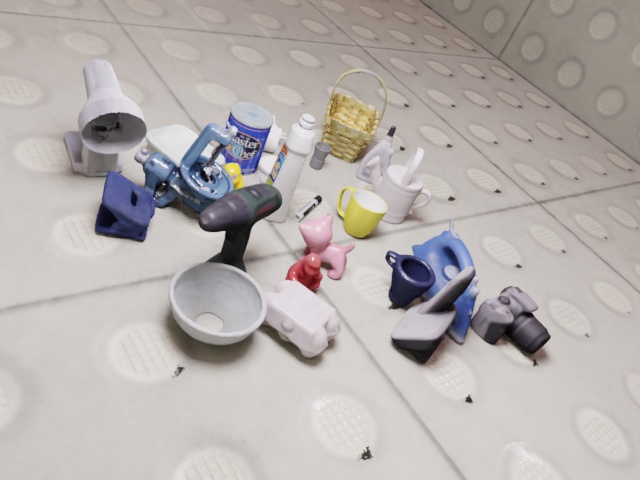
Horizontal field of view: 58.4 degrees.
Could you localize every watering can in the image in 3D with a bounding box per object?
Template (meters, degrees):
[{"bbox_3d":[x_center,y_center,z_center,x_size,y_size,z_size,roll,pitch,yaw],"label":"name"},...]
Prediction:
[{"bbox_3d":[0.197,-0.145,1.415,0.173,0.194,0.101,13,38,-17],"label":"watering can"}]

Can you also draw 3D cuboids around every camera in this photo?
[{"bbox_3d":[0.426,0.177,1.239,0.144,0.100,0.136,-13,51,-40],"label":"camera"}]

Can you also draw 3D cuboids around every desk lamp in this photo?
[{"bbox_3d":[-0.430,-0.228,1.124,0.118,0.213,0.202,-6,47,-35],"label":"desk lamp"}]

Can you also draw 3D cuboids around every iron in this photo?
[{"bbox_3d":[0.292,0.082,1.242,0.119,0.141,0.258,8,40,-22],"label":"iron"}]

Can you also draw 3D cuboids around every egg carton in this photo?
[{"bbox_3d":[-0.040,0.140,1.032,0.150,0.069,0.107,35,37,11],"label":"egg carton"}]

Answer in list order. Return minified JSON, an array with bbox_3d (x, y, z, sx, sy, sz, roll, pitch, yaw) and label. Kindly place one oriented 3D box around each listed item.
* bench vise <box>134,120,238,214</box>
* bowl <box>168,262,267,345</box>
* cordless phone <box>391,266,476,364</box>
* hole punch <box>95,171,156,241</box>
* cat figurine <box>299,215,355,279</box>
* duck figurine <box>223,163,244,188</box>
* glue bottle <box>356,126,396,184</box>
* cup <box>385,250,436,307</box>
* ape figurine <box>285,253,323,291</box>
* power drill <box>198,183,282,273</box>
[{"bbox_3d":[-0.253,-0.144,1.123,0.208,0.219,0.121,7,40,-23],"label":"bench vise"},{"bbox_3d":[-0.178,0.119,0.970,0.168,0.074,0.167,16,38,-13],"label":"bowl"},{"bbox_3d":[0.225,0.133,1.103,0.094,0.185,0.148,34,37,11],"label":"cordless phone"},{"bbox_3d":[-0.360,-0.067,1.074,0.101,0.091,0.108,11,39,-20],"label":"hole punch"},{"bbox_3d":[0.011,0.004,1.187,0.128,0.117,0.067,24,37,-3],"label":"cat figurine"},{"bbox_3d":[-0.197,-0.131,1.253,0.077,0.086,0.105,28,37,3],"label":"duck figurine"},{"bbox_3d":[0.161,-0.226,1.509,0.078,0.173,0.037,25,36,-2],"label":"glue bottle"},{"bbox_3d":[0.172,0.085,1.204,0.117,0.095,0.092,38,38,16],"label":"cup"},{"bbox_3d":[-0.026,0.064,1.114,0.078,0.092,0.076,7,41,-24],"label":"ape figurine"},{"bbox_3d":[-0.157,-0.007,1.024,0.075,0.208,0.230,33,37,10],"label":"power drill"}]
